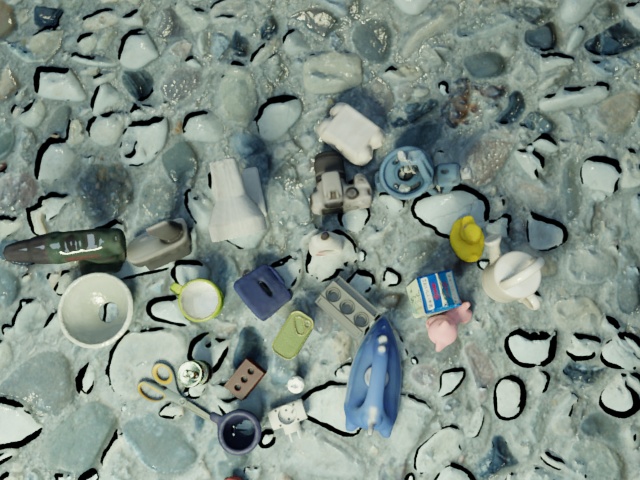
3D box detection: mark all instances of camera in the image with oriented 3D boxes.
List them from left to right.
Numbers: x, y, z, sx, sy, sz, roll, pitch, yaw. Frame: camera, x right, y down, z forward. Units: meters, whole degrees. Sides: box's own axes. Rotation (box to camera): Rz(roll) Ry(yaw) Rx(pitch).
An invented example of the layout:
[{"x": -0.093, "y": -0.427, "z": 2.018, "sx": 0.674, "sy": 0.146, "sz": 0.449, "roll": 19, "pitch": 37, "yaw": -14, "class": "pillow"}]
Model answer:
[{"x": 0.042, "y": -0.136, "z": 1.302, "sx": 0.143, "sy": 0.101, "sz": 0.137, "roll": -8, "pitch": 79, "yaw": 1, "class": "camera"}]

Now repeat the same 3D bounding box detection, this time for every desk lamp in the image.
[{"x": -0.183, "y": -0.083, "z": 1.243, "sx": 0.118, "sy": 0.213, "sz": 0.203, "roll": -13, "pitch": 79, "yaw": 0, "class": "desk lamp"}]

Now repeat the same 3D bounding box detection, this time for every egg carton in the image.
[{"x": 0.073, "y": -0.247, "z": 1.338, "sx": 0.150, "sy": 0.069, "sz": 0.107, "roll": 37, "pitch": 83, "yaw": 8, "class": "egg carton"}]

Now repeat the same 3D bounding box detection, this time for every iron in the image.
[{"x": 0.119, "y": 0.281, "z": 1.200, "sx": 0.118, "sy": 0.141, "sz": 0.258, "roll": 8, "pitch": 80, "yaw": 4, "class": "iron"}]

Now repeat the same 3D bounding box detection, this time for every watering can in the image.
[{"x": 0.404, "y": 0.069, "z": 1.203, "sx": 0.172, "sy": 0.194, "sz": 0.101, "roll": 35, "pitch": 82, "yaw": 8, "class": "watering can"}]

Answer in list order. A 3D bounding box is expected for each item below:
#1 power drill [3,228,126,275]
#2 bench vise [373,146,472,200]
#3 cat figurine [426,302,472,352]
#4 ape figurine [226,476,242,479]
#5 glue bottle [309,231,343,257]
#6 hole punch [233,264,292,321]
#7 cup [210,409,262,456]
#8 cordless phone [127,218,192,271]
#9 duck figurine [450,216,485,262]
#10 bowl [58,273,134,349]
[{"x": -0.519, "y": 0.028, "z": 1.236, "sx": 0.229, "sy": 0.208, "sz": 0.075, "roll": -11, "pitch": 79, "yaw": 0, "class": "power drill"}, {"x": 0.223, "y": -0.163, "z": 1.241, "sx": 0.207, "sy": 0.220, "sz": 0.121, "roll": -18, "pitch": 79, "yaw": -1, "class": "bench vise"}, {"x": 0.275, "y": 0.178, "z": 1.226, "sx": 0.128, "sy": 0.118, "sz": 0.067, "roll": -44, "pitch": 81, "yaw": -6, "class": "cat figurine"}, {"x": -0.181, "y": 0.538, "z": 1.187, "sx": 0.076, "sy": 0.092, "sz": 0.078, "roll": 25, "pitch": 81, "yaw": 7, "class": "ape figurine"}, {"x": 0.011, "y": 0.004, "z": 1.240, "sx": 0.078, "sy": 0.173, "sz": 0.037, "roll": -9, "pitch": 79, "yaw": 1, "class": "glue bottle"}, {"x": -0.125, "y": 0.112, "z": 1.266, "sx": 0.101, "sy": 0.091, "sz": 0.108, "roll": -40, "pitch": 80, "yaw": -5, "class": "hole punch"}, {"x": -0.175, "y": 0.396, "z": 1.212, "sx": 0.117, "sy": 0.095, "sz": 0.092, "roll": 27, "pitch": 81, "yaw": 7, "class": "cup"}, {"x": -0.364, "y": -0.003, "z": 1.248, "sx": 0.147, "sy": 0.185, "sz": 0.094, "roll": -28, "pitch": 79, "yaw": -3, "class": "cordless phone"}, {"x": 0.334, "y": -0.006, "z": 1.275, "sx": 0.077, "sy": 0.086, "sz": 0.104, "roll": -9, "pitch": 79, "yaw": 1, "class": "duck figurine"}, {"x": -0.487, "y": 0.159, "z": 1.278, "sx": 0.167, "sy": 0.075, "sz": 0.167, "roll": 0, "pitch": 79, "yaw": 2, "class": "bowl"}]
